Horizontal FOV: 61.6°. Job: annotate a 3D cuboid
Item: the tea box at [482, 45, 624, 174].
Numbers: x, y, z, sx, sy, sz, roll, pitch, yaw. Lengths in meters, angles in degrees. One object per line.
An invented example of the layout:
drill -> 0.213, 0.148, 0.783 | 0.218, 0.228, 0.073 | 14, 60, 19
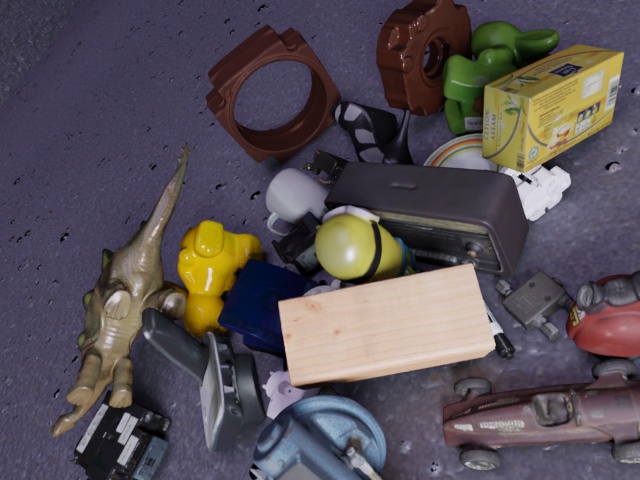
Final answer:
tea box -> 0.279, -0.161, 0.648 | 0.170, 0.098, 0.068 | -26, 38, -23

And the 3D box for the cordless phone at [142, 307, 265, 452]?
cordless phone -> -0.157, 0.170, 0.681 | 0.089, 0.184, 0.147 | -29, 44, 8

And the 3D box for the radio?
radio -> 0.131, -0.028, 0.666 | 0.230, 0.131, 0.073 | 12, 66, 41

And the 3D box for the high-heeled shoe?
high-heeled shoe -> 0.075, -0.143, 0.867 | 0.249, 0.086, 0.145 | 29, 107, 63

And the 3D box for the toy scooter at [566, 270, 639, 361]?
toy scooter -> 0.308, 0.050, 0.474 | 0.184, 0.135, 0.075 | -15, 51, 28

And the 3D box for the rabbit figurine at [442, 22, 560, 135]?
rabbit figurine -> 0.256, -0.252, 0.763 | 0.159, 0.121, 0.170 | -1, 59, 27

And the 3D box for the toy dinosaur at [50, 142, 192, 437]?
toy dinosaur -> -0.285, 0.075, 0.798 | 0.199, 0.105, 0.471 | 31, 92, 54

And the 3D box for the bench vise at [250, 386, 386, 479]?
bench vise -> 0.032, 0.226, 0.532 | 0.129, 0.223, 0.241 | -56, 9, 9

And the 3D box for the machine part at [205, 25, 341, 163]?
machine part -> -0.079, -0.248, 0.943 | 0.201, 0.200, 0.087 | -35, 46, 7

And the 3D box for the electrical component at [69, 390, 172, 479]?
electrical component -> -0.279, 0.290, 0.766 | 0.134, 0.058, 0.115 | 9, 65, 39

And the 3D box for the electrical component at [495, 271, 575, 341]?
electrical component -> 0.240, 0.065, 0.594 | 0.063, 0.021, 0.094 | -41, 42, 2

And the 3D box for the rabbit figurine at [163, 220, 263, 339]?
rabbit figurine -> -0.184, 0.071, 0.836 | 0.162, 0.121, 0.173 | -14, 69, 31

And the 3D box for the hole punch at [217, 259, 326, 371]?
hole punch -> -0.066, 0.095, 0.748 | 0.116, 0.092, 0.142 | 5, 57, 34

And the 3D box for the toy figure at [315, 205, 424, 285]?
toy figure -> 0.064, 0.026, 0.638 | 0.082, 0.180, 0.089 | -29, 47, 18

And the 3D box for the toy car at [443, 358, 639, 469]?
toy car -> 0.213, 0.167, 0.512 | 0.202, 0.053, 0.089 | -13, 53, 26

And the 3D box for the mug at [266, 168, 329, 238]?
mug -> -0.029, -0.049, 0.839 | 0.107, 0.080, 0.109 | 28, 72, 36

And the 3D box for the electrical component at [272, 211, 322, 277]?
electrical component -> -0.002, -0.002, 0.785 | 0.119, 0.074, 0.048 | -42, 43, 7

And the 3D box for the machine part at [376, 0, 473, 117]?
machine part -> 0.163, -0.277, 0.813 | 0.056, 0.179, 0.179 | 29, 76, 42

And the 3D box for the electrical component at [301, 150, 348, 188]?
electrical component -> 0.020, -0.110, 0.858 | 0.102, 0.078, 0.045 | 41, 110, 42
